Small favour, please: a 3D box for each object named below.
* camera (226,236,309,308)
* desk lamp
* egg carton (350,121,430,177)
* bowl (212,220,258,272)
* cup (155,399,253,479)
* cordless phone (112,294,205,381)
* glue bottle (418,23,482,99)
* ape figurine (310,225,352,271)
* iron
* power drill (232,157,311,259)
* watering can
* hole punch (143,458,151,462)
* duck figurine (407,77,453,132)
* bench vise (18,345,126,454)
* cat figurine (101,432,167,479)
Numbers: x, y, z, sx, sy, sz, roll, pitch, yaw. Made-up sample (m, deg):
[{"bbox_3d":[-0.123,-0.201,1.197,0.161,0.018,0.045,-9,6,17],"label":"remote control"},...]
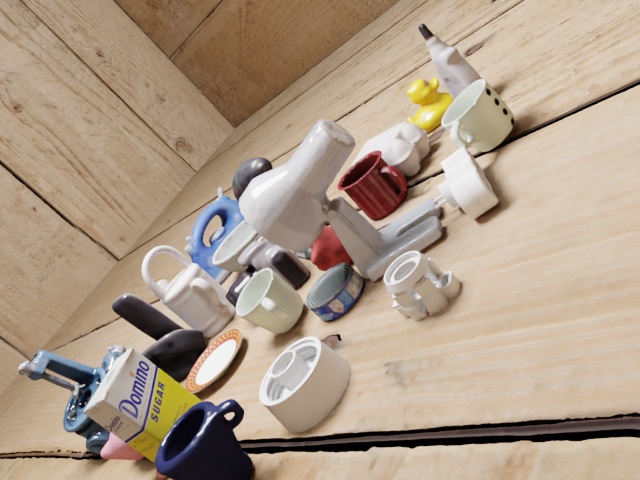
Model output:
[{"bbox_3d":[-0.109,0.059,1.008,0.137,0.101,0.143,-46,19,-7],"label":"camera"},{"bbox_3d":[0.025,-0.048,0.789,0.203,0.214,0.118,-35,21,23],"label":"desk lamp"},{"bbox_3d":[0.123,-0.147,1.020,0.150,0.069,0.107,-21,29,48],"label":"egg carton"},{"bbox_3d":[-0.147,0.013,1.223,0.167,0.075,0.167,-38,20,17],"label":"bowl"},{"bbox_3d":[-0.113,0.238,0.651,0.117,0.095,0.091,-40,19,10],"label":"cup"},{"bbox_3d":[-0.319,0.181,1.049,0.147,0.185,0.094,-37,20,18],"label":"cordless phone"},{"bbox_3d":[0.223,-0.297,0.974,0.037,0.173,0.078,-46,19,-6],"label":"glue bottle"},{"bbox_3d":[0.008,0.003,0.903,0.078,0.092,0.076,-48,20,-11],"label":"ape figurine"},{"bbox_3d":[-0.246,-0.005,1.359,0.118,0.142,0.258,-23,28,45],"label":"iron"},{"bbox_3d":[-0.074,-0.063,1.028,0.076,0.209,0.229,-49,20,-14],"label":"power drill"},{"bbox_3d":[-0.263,0.096,1.102,0.172,0.194,0.101,-31,23,32],"label":"watering can"},{"bbox_3d":[-0.275,0.281,0.894,0.108,0.091,0.101,-20,31,50],"label":"hole punch"},{"bbox_3d":[0.198,-0.259,1.079,0.104,0.086,0.077,-44,19,0],"label":"duck figurine"},{"bbox_3d":[-0.441,0.265,1.066,0.121,0.220,0.207,-41,19,7],"label":"bench vise"},{"bbox_3d":[-0.237,0.270,0.800,0.127,0.118,0.067,-37,20,18],"label":"cat figurine"}]
